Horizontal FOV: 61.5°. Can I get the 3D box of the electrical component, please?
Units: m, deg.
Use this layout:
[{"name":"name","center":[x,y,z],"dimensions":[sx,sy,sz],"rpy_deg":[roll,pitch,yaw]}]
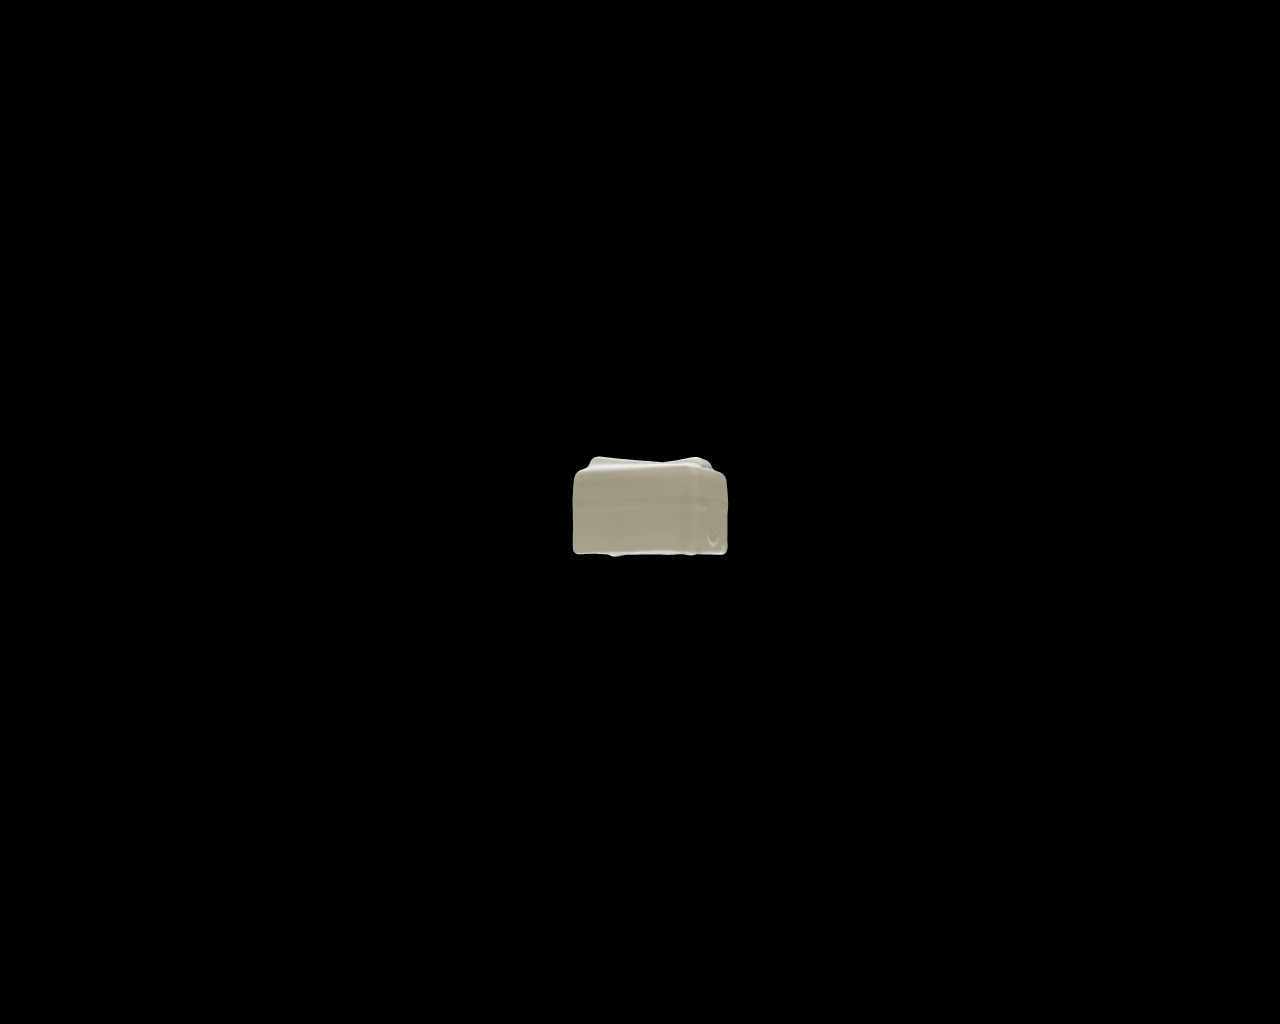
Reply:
[{"name":"electrical component","center":[0.001,-0.003,0.650],"dimensions":[0.096,0.061,0.062],"rpy_deg":[-1,-4,23]}]
